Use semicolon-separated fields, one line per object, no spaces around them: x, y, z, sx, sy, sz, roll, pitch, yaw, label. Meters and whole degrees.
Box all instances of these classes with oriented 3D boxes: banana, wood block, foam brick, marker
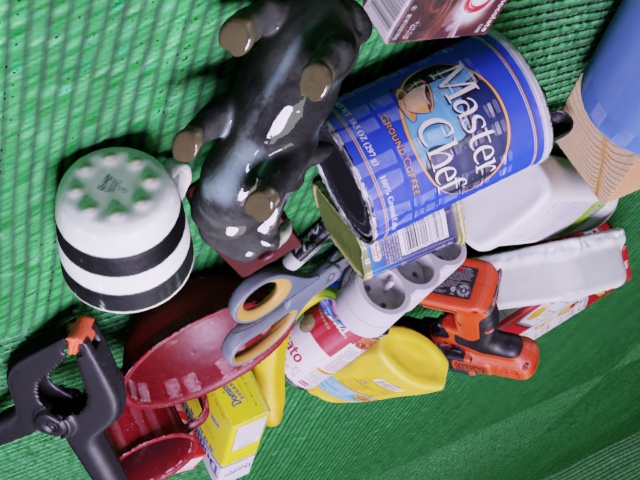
-0.037;0.094;0.979;0.037;0.070;0.198;-16;146;-36;banana
0.326;-0.122;0.954;0.205;0.090;0.091;-22;157;-19;wood block
-0.055;-0.015;0.767;0.053;0.051;0.078;-31;157;3;foam brick
-0.006;0.001;0.900;0.121;0.020;0.020;-43;154;27;marker

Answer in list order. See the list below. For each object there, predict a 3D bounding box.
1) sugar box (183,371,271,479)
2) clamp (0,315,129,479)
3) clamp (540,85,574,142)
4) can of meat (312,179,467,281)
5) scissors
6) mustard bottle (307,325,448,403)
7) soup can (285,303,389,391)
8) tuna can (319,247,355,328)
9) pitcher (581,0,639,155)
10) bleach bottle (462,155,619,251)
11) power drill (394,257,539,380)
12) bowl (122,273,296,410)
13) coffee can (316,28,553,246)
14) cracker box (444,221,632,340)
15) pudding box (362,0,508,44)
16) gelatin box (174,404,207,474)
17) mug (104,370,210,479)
-0.096;0.169;1.042;0.048;0.093;0.176;-19;154;-23;sugar box
-0.217;0.138;0.853;0.164;0.036;0.210;14;129;0;clamp
0.130;-0.071;0.888;0.171;0.039;0.120;-34;156;9;clamp
0.051;-0.022;0.817;0.084;0.102;0.057;-22;127;-11;can of meat
-0.003;0.021;0.844;0.201;0.016;0.096;-42;150;-15;scissors
0.040;0.138;1.136;0.096;0.058;0.192;28;152;-28;mustard bottle
0.008;0.093;1.043;0.102;0.068;0.068;-38;156;19;soup can
0.039;0.040;0.961;0.085;0.034;0.086;-15;115;-37;tuna can
0.289;-0.172;0.778;0.149;0.145;0.243;-9;156;-15;pitcher
0.228;-0.035;1.053;0.103;0.068;0.250;-39;158;27;bleach bottle
0.126;0.079;1.099;0.185;0.057;0.187;8;154;22;power drill
-0.103;0.076;0.892;0.162;0.055;0.162;-25;157;-12;bowl
0.074;-0.072;0.738;0.140;0.103;0.103;-26;157;-9;coffee can
0.259;0.060;1.272;0.214;0.072;0.164;-34;158;7;cracker box
0.087;-0.171;0.632;0.089;0.039;0.114;-12;152;-37;pudding box
-0.163;0.193;1.038;0.089;0.073;0.030;-5;145;-45;gelatin box
-0.157;0.164;0.964;0.117;0.081;0.093;-28;151;-6;mug
